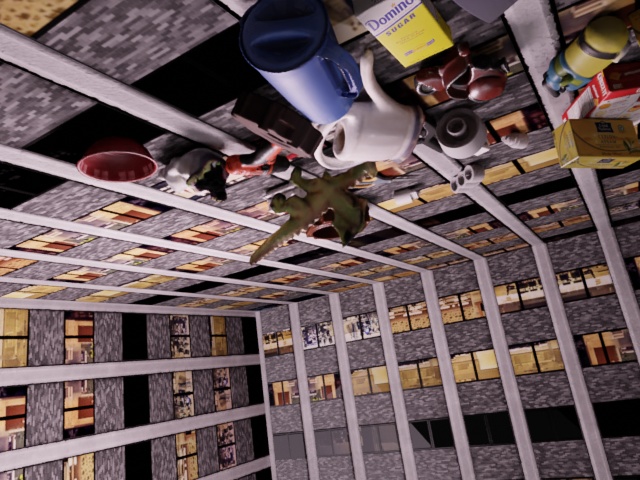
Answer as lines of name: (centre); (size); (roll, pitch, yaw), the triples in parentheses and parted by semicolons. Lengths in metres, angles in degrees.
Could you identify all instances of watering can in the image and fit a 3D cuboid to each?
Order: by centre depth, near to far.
watering can: (0.114, -0.246, 1.054); (0.225, 0.106, 0.341); (-3, 154, -21)

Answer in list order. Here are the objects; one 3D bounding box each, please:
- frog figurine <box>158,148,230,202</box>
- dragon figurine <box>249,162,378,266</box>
frog figurine: (-0.293, -0.161, 1.192); (0.161, 0.121, 0.138); (25, -163, 38)
dragon figurine: (0.004, -0.065, 1.288); (0.245, 0.412, 0.120); (28, 173, 42)
